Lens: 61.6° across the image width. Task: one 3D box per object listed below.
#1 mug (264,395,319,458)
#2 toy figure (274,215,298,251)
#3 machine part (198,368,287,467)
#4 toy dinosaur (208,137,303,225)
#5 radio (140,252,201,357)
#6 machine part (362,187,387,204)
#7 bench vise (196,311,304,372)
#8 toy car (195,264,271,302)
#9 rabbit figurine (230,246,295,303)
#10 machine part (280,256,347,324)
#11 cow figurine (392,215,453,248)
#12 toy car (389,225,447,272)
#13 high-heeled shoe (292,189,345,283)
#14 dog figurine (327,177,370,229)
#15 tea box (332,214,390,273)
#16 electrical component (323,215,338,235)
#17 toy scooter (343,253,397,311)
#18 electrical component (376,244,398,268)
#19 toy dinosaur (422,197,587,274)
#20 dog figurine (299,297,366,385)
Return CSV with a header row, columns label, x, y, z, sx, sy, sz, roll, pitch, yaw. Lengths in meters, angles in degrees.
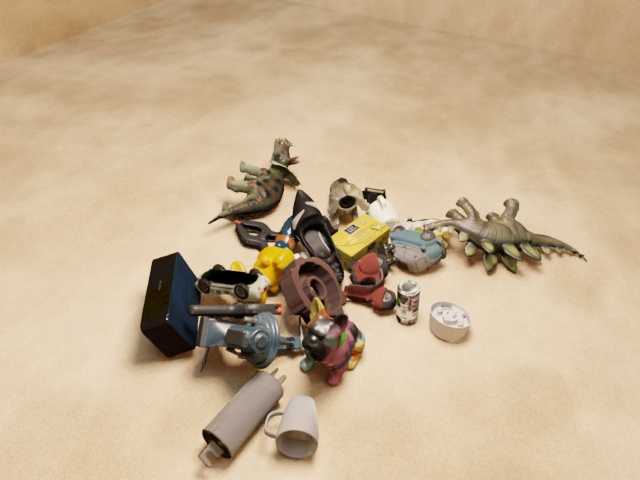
label,x,y,z,sx,sy,sz,roll,pitch,yaw
mug,-0.052,0.362,1.065,0.110,0.080,0.107,2,28,7
toy figure,-0.087,-0.004,1.463,0.064,0.057,0.154,-21,32,40
machine part,-0.152,0.345,1.076,0.079,0.079,0.243,25,46,25
toy dinosaur,-0.177,-0.149,1.639,0.192,0.131,0.405,10,47,11
radio,-0.342,0.149,1.254,0.073,0.130,0.230,-18,40,9
machine part,0.168,-0.120,1.667,0.084,0.039,0.139,11,39,-1
bench vise,-0.141,0.220,1.178,0.240,0.224,0.129,14,67,-37
toy car,-0.211,0.103,1.283,0.202,0.056,0.073,4,36,31
rabbit figurine,-0.150,0.099,1.346,0.163,0.121,0.173,19,62,24
machine part,-0.017,0.122,1.282,0.179,0.056,0.179,33,36,-28
cow figurine,0.291,-0.033,1.541,0.167,0.068,0.098,9,35,4
toy car,0.250,0.031,1.443,0.162,0.109,0.103,16,59,30
high-heeled shoe,-0.003,-0.004,1.381,0.086,0.248,0.145,-26,24,-12
dog figurine,0.068,-0.145,1.597,0.121,0.172,0.191,4,46,-14
tea box,0.105,0.006,1.491,0.098,0.068,0.169,31,49,29
electrical component,0.001,-0.031,1.526,0.048,0.074,0.119,-22,52,-27
toy scooter,0.114,0.107,1.370,0.135,0.075,0.184,-6,44,-2
electrical component,0.178,0.046,1.449,0.021,0.094,0.063,-2,74,-27
toy dinosaur,0.507,-0.009,1.472,0.472,0.105,0.198,2,59,-11
dog figurine,0.030,0.198,1.148,0.109,0.219,0.191,29,48,24
